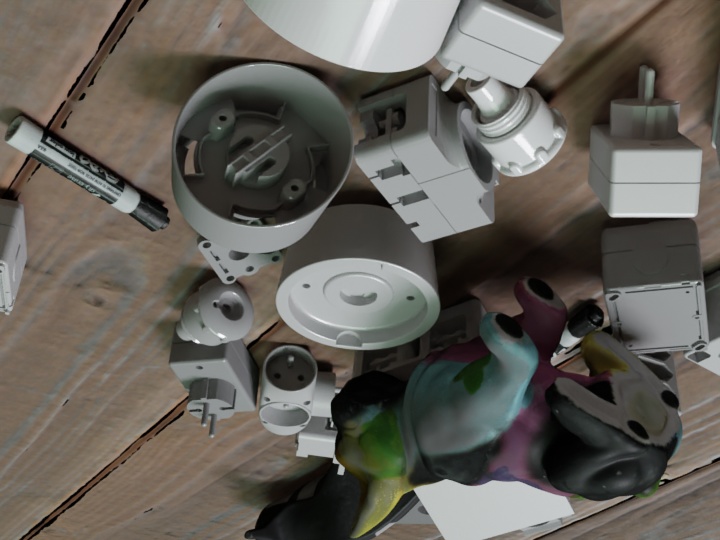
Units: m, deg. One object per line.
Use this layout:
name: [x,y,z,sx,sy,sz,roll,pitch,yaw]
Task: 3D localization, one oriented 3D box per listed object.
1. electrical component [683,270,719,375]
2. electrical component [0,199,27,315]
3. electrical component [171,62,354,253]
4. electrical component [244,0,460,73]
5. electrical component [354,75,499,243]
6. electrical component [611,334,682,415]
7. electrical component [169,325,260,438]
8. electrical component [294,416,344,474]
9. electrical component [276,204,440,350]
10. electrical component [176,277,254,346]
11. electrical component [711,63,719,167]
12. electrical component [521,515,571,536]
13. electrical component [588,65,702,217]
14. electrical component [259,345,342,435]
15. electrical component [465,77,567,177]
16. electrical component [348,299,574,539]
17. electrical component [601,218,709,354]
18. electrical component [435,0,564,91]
electrical component: [0.298,0.036,0.752,0.109,0.056,0.109,26,139,-28]
electrical component: [-0.275,-0.018,0.717,0.096,0.061,0.061,9,144,-8]
electrical component: [-0.058,-0.062,0.611,0.099,0.099,0.064,11,150,-11]
electrical component: [0.001,-0.147,0.478,0.108,0.108,0.060,15,137,-17]
electrical component: [0.044,-0.065,0.635,0.056,0.050,0.089,-16,140,26]
electrical component: [0.202,0.093,0.831,0.047,0.065,0.076,18,142,-20]
electrical component: [-0.116,0.094,0.849,0.047,0.075,0.083,-5,144,11]
electrical component: [-0.024,0.141,0.938,0.064,0.042,0.081,7,144,-3]
electrical component: [0.000,0.000,0.721,0.108,0.060,0.108,2,145,2]
electrical component: [-0.112,0.036,0.795,0.048,0.048,0.062,29,144,-31]
electrical component: [0.250,-0.094,0.573,0.109,0.056,0.108,-4,144,10]
electrical component: [0.156,0.204,0.994,0.042,0.063,0.081,-25,135,34]
electrical component: [0.158,-0.075,0.600,0.047,0.083,0.075,0,106,4]
electrical component: [-0.042,0.101,0.880,0.079,0.044,0.077,6,145,-4]
electrical component: [0.084,-0.087,0.608,0.048,0.048,0.062,-23,131,32]
electrical component: [0.081,0.120,0.836,0.105,0.060,0.186,-21,119,18]
electrical component: [0.199,0.014,0.724,0.062,0.061,0.096,-6,143,17]
electrical component: [0.060,-0.121,0.540,0.047,0.065,0.076,17,142,-19]
